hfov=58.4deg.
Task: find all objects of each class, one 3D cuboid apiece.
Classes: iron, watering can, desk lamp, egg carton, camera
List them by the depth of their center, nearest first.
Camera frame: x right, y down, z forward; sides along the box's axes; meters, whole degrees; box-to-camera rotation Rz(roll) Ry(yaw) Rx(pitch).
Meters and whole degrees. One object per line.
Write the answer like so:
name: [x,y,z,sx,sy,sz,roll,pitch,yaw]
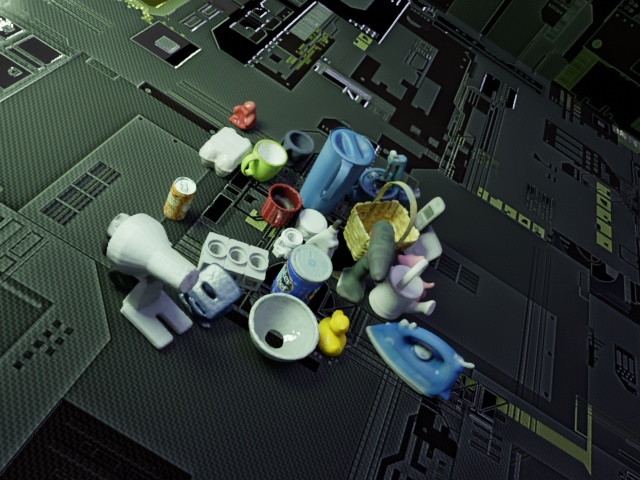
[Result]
desk lamp: [-0.328,0.078,1.147,0.203,0.213,0.118,43,45,7]
camera: [-0.403,0.026,1.225,0.143,0.100,0.137,30,45,-6]
iron: [0.243,0.265,1.390,0.258,0.141,0.119,38,44,2]
watering can: [0.220,0.119,1.459,0.173,0.194,0.101,34,44,-2]
egg carton: [-0.255,-0.242,1.557,0.107,0.069,0.150,35,44,-2]

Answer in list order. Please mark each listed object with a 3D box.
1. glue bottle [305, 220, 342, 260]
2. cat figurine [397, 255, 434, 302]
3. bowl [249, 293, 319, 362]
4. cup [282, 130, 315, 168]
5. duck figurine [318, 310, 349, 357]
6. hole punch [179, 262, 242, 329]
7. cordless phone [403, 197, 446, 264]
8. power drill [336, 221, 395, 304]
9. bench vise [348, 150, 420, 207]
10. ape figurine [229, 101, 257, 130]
glue bottle: [0.013,0.005,1.442,0.078,0.173,0.037,48,46,12]
cat figurine: [0.254,0.094,1.555,0.127,0.117,0.067,46,45,10]
bowl: [-0.090,0.207,1.284,0.168,0.074,0.167,17,48,-19]
cup: [-0.080,-0.251,1.652,0.091,0.095,0.118,48,46,12]
duck figurine: [0.038,0.215,1.347,0.078,0.086,0.104,17,48,-19]
hole punch: [-0.240,0.120,1.253,0.108,0.091,0.101,48,46,12]
cordless phone: [0.307,-0.022,1.634,0.094,0.185,0.147,-6,58,-34]
power drill: [0.123,0.066,1.434,0.076,0.208,0.229,27,45,-9]
bench vise: [0.210,-0.178,1.679,0.208,0.219,0.121,-6,58,-34]
ape figurine: [-0.215,-0.368,1.669,0.076,0.092,0.077,5,52,-27]
